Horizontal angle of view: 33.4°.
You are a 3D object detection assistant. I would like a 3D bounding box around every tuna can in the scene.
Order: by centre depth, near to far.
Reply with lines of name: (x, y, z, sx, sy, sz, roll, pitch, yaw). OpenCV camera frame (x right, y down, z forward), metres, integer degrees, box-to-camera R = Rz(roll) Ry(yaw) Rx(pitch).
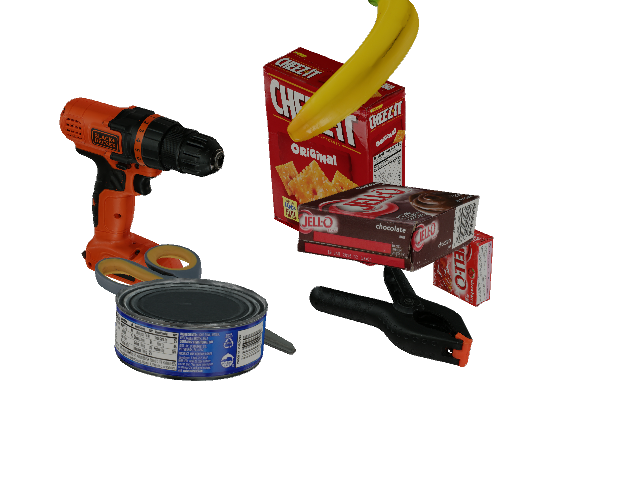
tuna can: (-0.074, 0.049, 0.606, 0.086, 0.034, 0.086, 5, 14, -1)

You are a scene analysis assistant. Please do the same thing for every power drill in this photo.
power drill: (-0.178, -0.043, 1.082, 0.185, 0.188, 0.057, 19, 32, 24)

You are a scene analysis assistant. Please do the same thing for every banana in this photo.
banana: (0.039, -0.153, 0.905, 0.070, 0.037, 0.197, -16, 33, 45)

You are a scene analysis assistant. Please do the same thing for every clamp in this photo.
clamp: (0.087, 0.070, 1.064, 0.172, 0.039, 0.120, 27, 39, 31)

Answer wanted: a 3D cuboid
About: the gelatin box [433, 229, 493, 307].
gelatin box: (0.172, 0.026, 1.296, 0.030, 0.089, 0.073, -23, 34, -34)

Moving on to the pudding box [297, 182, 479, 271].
pudding box: (0.049, -0.012, 0.751, 0.090, 0.039, 0.113, 10, 14, 29)

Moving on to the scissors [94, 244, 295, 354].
scissors: (-0.089, 0.042, 0.864, 0.202, 0.016, 0.096, 15, 29, 22)

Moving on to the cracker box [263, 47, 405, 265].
cracker box: (0.016, -0.095, 1.235, 0.164, 0.214, 0.072, 27, 46, 35)
